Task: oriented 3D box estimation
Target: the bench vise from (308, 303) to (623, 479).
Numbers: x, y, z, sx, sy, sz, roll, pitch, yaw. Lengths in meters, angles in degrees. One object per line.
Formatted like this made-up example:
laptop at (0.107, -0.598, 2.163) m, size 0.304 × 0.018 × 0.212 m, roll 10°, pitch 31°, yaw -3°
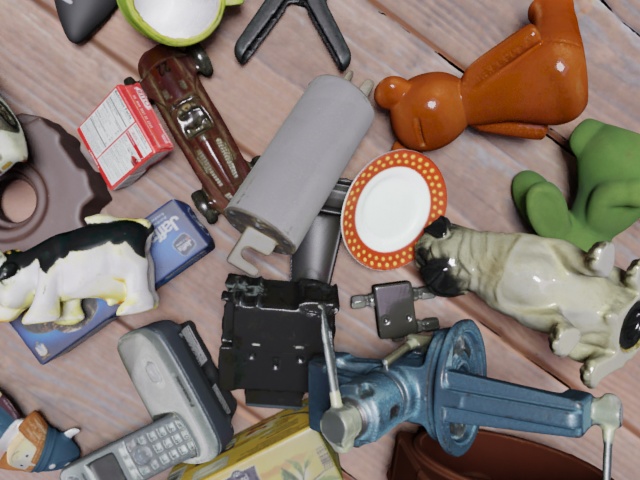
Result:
bench vise at (0.115, 0.130, 0.452) m, size 0.241 × 0.223 × 0.128 m, roll 0°, pitch 81°, yaw 34°

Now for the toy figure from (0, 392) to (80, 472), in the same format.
toy figure at (-0.320, 0.194, 0.544) m, size 0.154 × 0.058 × 0.064 m, roll 31°, pitch 127°, yaw -5°

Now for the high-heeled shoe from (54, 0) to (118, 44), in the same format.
high-heeled shoe at (-0.225, -0.324, 0.498) m, size 0.086 × 0.145 × 0.248 m, roll 7°, pitch 89°, yaw -2°

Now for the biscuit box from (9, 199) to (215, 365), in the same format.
biscuit box at (-0.205, 0.039, 0.545) m, size 0.203 × 0.059 × 0.063 m, roll -36°, pitch 92°, yaw -2°

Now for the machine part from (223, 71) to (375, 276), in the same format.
machine part at (-0.017, -0.074, 0.521) m, size 0.079 × 0.079 × 0.243 m, roll 32°, pitch 71°, yaw -3°

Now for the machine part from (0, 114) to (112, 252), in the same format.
machine part at (-0.308, -0.040, 0.541) m, size 0.179 × 0.056 × 0.179 m, roll 0°, pitch 89°, yaw -3°

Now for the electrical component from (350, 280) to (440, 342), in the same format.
electrical component at (0.080, 0.077, 0.579) m, size 0.094 × 0.021 × 0.063 m, roll -6°, pitch 91°, yaw -4°

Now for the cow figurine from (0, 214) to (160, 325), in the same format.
cow figurine at (-0.232, 0.027, 0.479) m, size 0.167 × 0.068 × 0.098 m, roll -5°, pitch 85°, yaw -6°

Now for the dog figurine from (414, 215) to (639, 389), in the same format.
dog figurine at (0.205, 0.045, 0.534) m, size 0.172 × 0.191 × 0.121 m, roll 38°, pitch 83°, yaw -33°

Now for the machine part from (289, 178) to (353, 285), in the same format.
machine part at (-0.001, -0.002, 0.567) m, size 0.084 × 0.039 × 0.138 m, roll 13°, pitch 88°, yaw -8°

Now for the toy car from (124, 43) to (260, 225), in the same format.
toy car at (-0.121, -0.109, 0.553) m, size 0.089 × 0.053 × 0.202 m, roll -29°, pitch 91°, yaw -5°

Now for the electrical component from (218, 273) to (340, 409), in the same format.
electrical component at (-0.042, 0.105, 0.536) m, size 0.115 × 0.058 × 0.134 m, roll 4°, pitch 114°, yaw 0°

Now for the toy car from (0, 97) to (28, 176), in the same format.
toy car at (-0.336, -0.131, 0.493) m, size 0.073 × 0.056 × 0.202 m, roll -36°, pitch 68°, yaw -5°

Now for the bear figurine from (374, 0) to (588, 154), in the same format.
bear figurine at (0.162, -0.152, 0.550) m, size 0.196 × 0.132 × 0.120 m, roll -9°, pitch 129°, yaw 25°

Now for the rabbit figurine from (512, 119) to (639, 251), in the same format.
rabbit figurine at (0.280, -0.025, 0.545) m, size 0.159 × 0.121 × 0.170 m, roll 24°, pitch 104°, yaw 0°

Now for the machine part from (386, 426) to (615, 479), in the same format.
machine part at (0.172, 0.243, 0.496) m, size 0.202 × 0.201 × 0.087 m, roll 7°, pitch 88°, yaw -3°

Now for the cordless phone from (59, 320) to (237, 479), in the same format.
cordless phone at (-0.190, 0.173, 0.538) m, size 0.184 × 0.089 × 0.146 m, roll -28°, pitch 92°, yaw 2°

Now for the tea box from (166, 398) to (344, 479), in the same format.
tea box at (-0.067, 0.234, 0.536) m, size 0.170 × 0.098 × 0.068 m, roll -25°, pitch 91°, yaw -1°
